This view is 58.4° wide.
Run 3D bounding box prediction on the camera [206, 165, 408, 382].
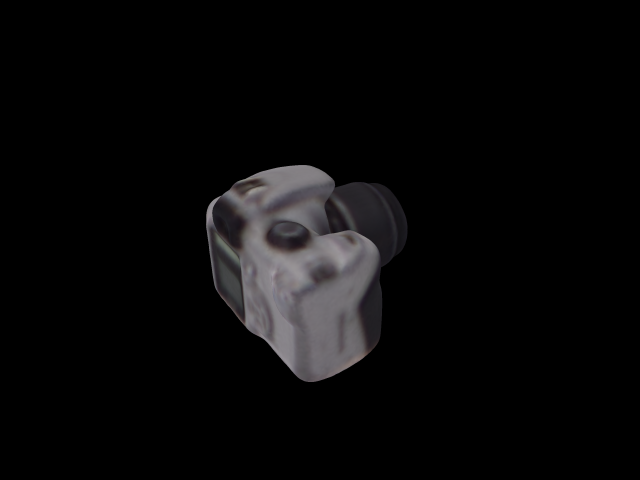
[{"bbox_3d":[0.004,0.001,0.400,0.137,0.101,0.142,-19,36,-29],"label":"camera"}]
